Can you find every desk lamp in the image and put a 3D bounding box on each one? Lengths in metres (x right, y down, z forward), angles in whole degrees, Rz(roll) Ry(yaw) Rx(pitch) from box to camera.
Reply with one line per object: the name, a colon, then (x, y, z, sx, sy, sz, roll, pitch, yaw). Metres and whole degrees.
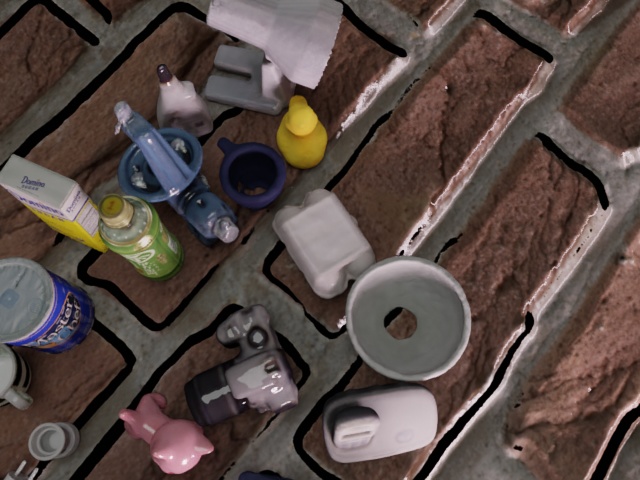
desk lamp: (-0.074, -0.270, 0.817, 0.203, 0.213, 0.118, 12, 73, 2)

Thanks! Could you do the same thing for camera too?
camera: (-0.109, 0.171, 0.743, 0.137, 0.101, 0.143, -23, 75, -8)

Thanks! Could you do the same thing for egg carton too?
egg carton: (0.007, 0.003, 0.813, 0.107, 0.069, 0.150, -32, 77, -10)

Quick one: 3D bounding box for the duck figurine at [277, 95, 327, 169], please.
duck figurine: (-0.027, -0.165, 0.853, 0.077, 0.086, 0.104, -8, 74, -4)

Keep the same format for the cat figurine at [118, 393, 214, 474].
cat figurine: (-0.193, 0.244, 0.710, 0.127, 0.118, 0.067, 30, 75, 7)

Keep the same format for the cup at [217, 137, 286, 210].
cup: (-0.102, -0.089, 0.824, 0.092, 0.095, 0.117, -42, 79, -12)

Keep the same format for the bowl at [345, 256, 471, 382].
bowl: (0.116, 0.110, 0.781, 0.167, 0.075, 0.167, 0, 73, -1)

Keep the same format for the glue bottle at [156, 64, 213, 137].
glue bottle: (-0.202, -0.197, 0.813, 0.078, 0.173, 0.037, -18, 74, -6)

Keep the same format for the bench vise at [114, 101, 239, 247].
bench vise: (-0.184, -0.092, 0.758, 0.207, 0.220, 0.121, 26, 74, 6)

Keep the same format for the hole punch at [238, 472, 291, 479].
hole punch: (-0.069, 0.345, 0.697, 0.101, 0.091, 0.109, 11, 73, 2)

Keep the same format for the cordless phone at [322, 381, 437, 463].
cordless phone: (0.076, 0.219, 0.690, 0.147, 0.185, 0.094, -12, 74, -5)
